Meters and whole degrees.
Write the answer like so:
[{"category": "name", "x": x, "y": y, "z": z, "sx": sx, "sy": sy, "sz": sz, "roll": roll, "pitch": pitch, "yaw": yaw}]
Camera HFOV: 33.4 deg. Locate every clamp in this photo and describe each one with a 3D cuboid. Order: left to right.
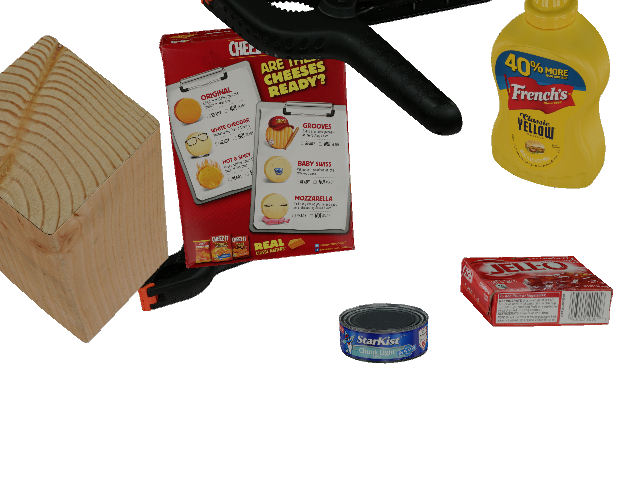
[{"category": "clamp", "x": -0.134, "y": 0.028, "z": 1.209, "sx": 0.120, "sy": 0.039, "sz": 0.171, "roll": 0, "pitch": 30, "yaw": 30}, {"category": "clamp", "x": 0.016, "y": -0.145, "z": 0.727, "sx": 0.210, "sy": 0.164, "sz": 0.036, "roll": 10, "pitch": -41, "yaw": 3}]

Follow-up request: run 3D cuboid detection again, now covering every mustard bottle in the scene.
[{"category": "mustard bottle", "x": 0.189, "y": -0.133, "z": 0.880, "sx": 0.096, "sy": 0.191, "sz": 0.058, "roll": 22, "pitch": 53, "yaw": 28}]

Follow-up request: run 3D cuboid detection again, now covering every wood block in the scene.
[{"category": "wood block", "x": -0.159, "y": -0.022, "z": 0.673, "sx": 0.090, "sy": 0.090, "sz": 0.206, "roll": 39, "pitch": -20, "yaw": 9}]

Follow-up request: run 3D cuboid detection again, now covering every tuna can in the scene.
[{"category": "tuna can", "x": 0.061, "y": 0.088, "z": 1.021, "sx": 0.086, "sy": 0.034, "sz": 0.086, "roll": -2, "pitch": 13, "yaw": 0}]

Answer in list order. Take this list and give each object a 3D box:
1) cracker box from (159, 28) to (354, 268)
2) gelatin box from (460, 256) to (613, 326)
[{"category": "cracker box", "x": -0.057, "y": -0.091, "z": 0.999, "sx": 0.164, "sy": 0.214, "sz": 0.072, "roll": -6, "pitch": 21, "yaw": -6}, {"category": "gelatin box", "x": 0.152, "y": 0.035, "z": 0.763, "sx": 0.089, "sy": 0.030, "sz": 0.073, "roll": 0, "pitch": 17, "yaw": -9}]
